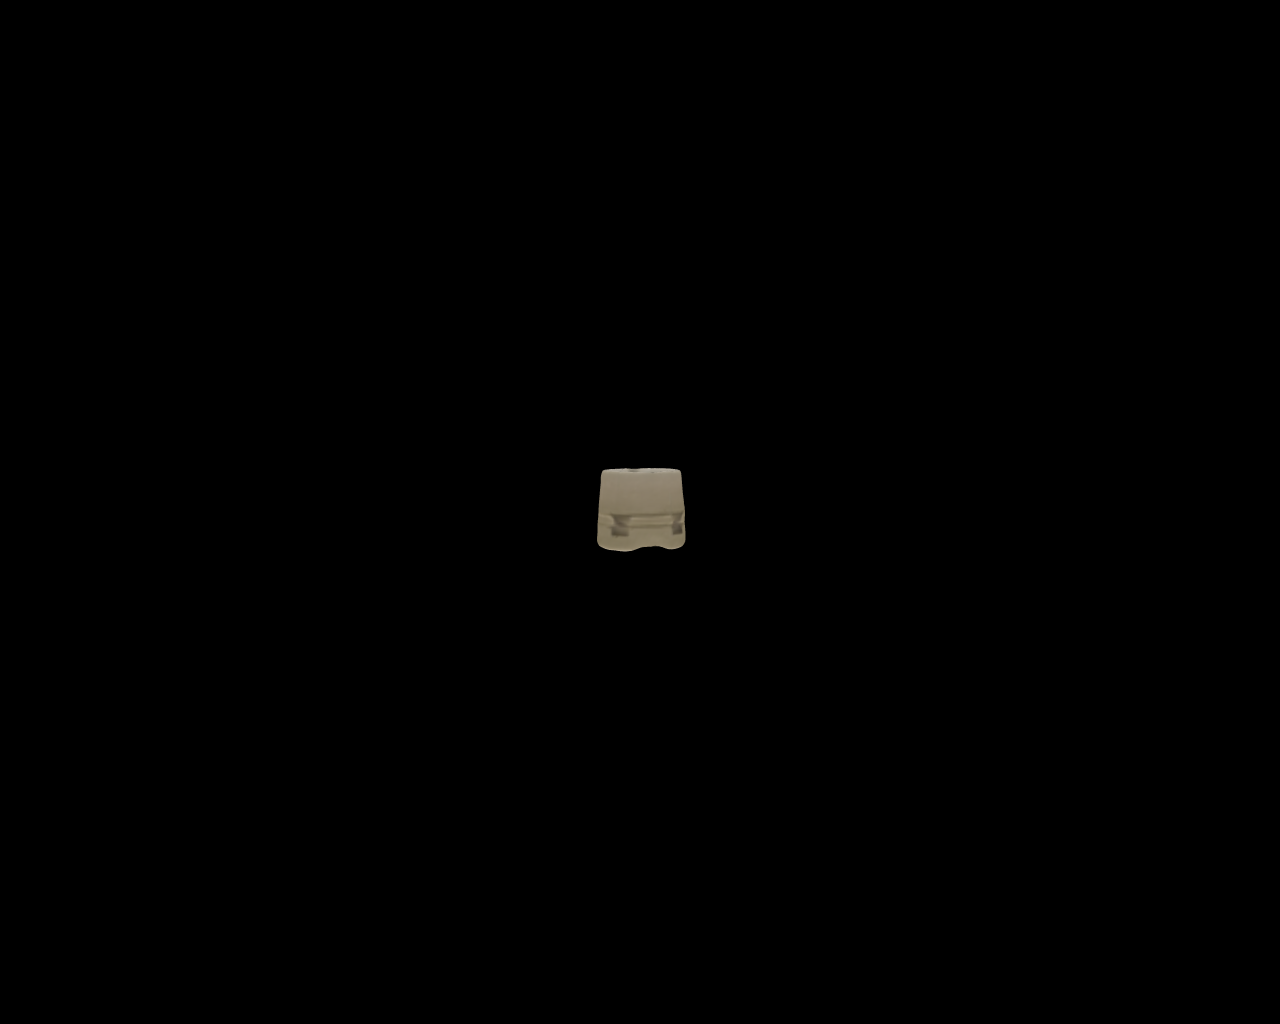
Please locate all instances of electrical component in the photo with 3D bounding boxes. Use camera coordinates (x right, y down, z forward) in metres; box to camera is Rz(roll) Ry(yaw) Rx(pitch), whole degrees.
[{"bbox_3d":[0.001,-0.003,0.650,0.055,0.047,0.055,0,5,0],"label":"electrical component"}]
